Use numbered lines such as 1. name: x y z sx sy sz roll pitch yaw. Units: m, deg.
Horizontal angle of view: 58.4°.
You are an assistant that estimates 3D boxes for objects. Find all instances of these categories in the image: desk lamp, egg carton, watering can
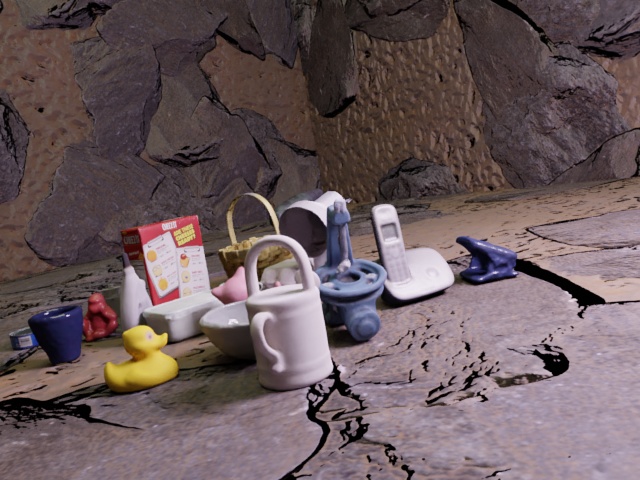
1. desk lamp: 0.012 0.005 1.269 0.117 0.213 0.204 -5 8 30
2. egg carton: -0.062 0.085 1.315 0.107 0.069 0.151 -5 8 30
3. watering can: -0.047 0.088 0.767 0.101 0.194 0.173 -10 7 1

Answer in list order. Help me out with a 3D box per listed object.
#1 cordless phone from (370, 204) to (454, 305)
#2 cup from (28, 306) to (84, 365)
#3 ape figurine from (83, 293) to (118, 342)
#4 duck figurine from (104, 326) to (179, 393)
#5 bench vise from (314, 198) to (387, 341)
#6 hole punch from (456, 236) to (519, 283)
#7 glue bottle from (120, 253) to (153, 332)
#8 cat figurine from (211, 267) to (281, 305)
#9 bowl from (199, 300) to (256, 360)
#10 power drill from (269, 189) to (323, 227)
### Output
1. cordless phone: 0.165 0.019 1.069 0.148 0.185 0.094 -13 8 -26
2. cup: -0.474 0.175 1.054 0.092 0.095 0.117 -11 7 -9
3. ape figurine: -0.461 0.157 1.191 0.077 0.092 0.076 -9 7 6
4. duck figurine: -0.267 0.171 0.844 0.105 0.086 0.077 -12 8 -17
5. bench vise: 0.023 0.042 0.934 0.122 0.220 0.206 -14 8 -29
6. hole punch: 0.330 0.030 1.136 0.101 0.091 0.108 -11 7 -8
7. glue bottle: -0.357 0.109 1.101 0.037 0.173 0.078 -8 8 15
8. cat figurine: -0.125 0.106 1.033 0.127 0.118 0.067 -8 8 14
9. bowl: -0.099 0.142 0.896 0.167 0.075 0.167 -9 7 1
10. power drill: -0.053 -0.039 1.717 0.075 0.208 0.230 -4 9 38
